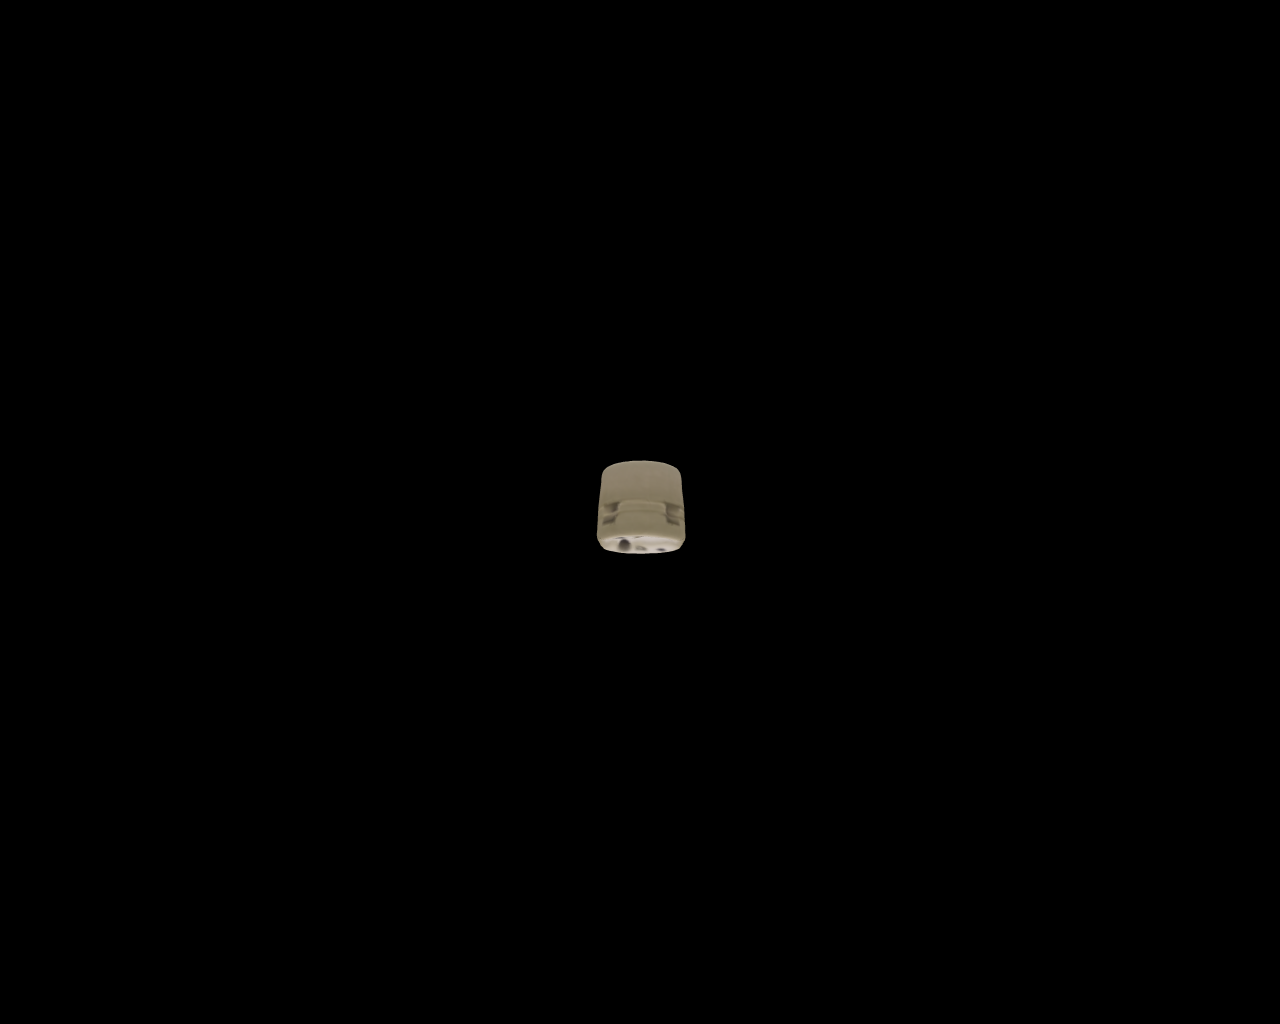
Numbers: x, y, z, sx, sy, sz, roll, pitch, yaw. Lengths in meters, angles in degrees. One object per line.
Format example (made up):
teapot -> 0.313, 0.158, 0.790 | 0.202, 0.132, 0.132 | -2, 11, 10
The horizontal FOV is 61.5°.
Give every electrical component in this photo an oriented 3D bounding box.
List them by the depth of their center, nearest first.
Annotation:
electrical component -> 0.001, -0.003, 0.650 | 0.055, 0.047, 0.055 | 0, -15, 0
